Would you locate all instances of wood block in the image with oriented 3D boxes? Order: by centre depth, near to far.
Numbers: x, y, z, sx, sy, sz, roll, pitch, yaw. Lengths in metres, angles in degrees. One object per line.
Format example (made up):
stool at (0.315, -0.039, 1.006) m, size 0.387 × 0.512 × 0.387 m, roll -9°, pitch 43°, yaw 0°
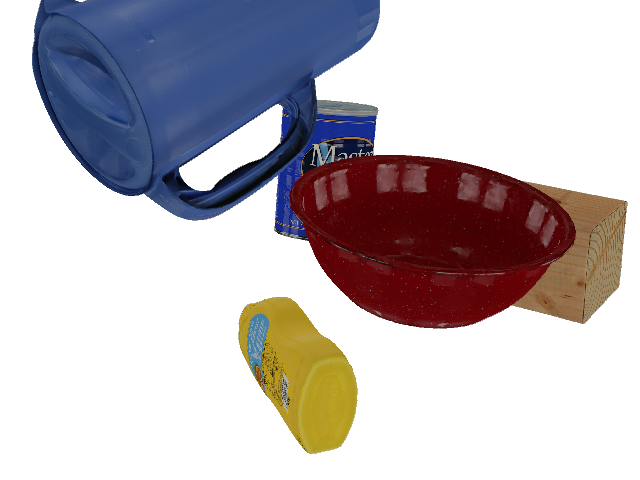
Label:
wood block at (0.166, -0.003, 0.993) m, size 0.206 × 0.090 × 0.090 m, roll 14°, pitch 27°, yaw 32°

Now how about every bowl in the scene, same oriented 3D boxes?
bowl at (0.060, 0.005, 0.611) m, size 0.162 × 0.055 × 0.162 m, roll 5°, pitch 25°, yaw -2°

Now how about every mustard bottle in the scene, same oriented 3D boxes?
mustard bottle at (-0.031, 0.106, 0.980) m, size 0.058 × 0.096 × 0.192 m, roll -9°, pitch 26°, yaw -22°

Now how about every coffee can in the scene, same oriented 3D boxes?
coffee can at (0.005, -0.077, 1.147) m, size 0.103 × 0.140 × 0.103 m, roll 4°, pitch 12°, yaw -1°

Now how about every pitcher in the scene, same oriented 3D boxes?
pitcher at (-0.067, -0.133, 0.765) m, size 0.242 × 0.149 × 0.145 m, roll -34°, pitch 43°, yaw -32°
